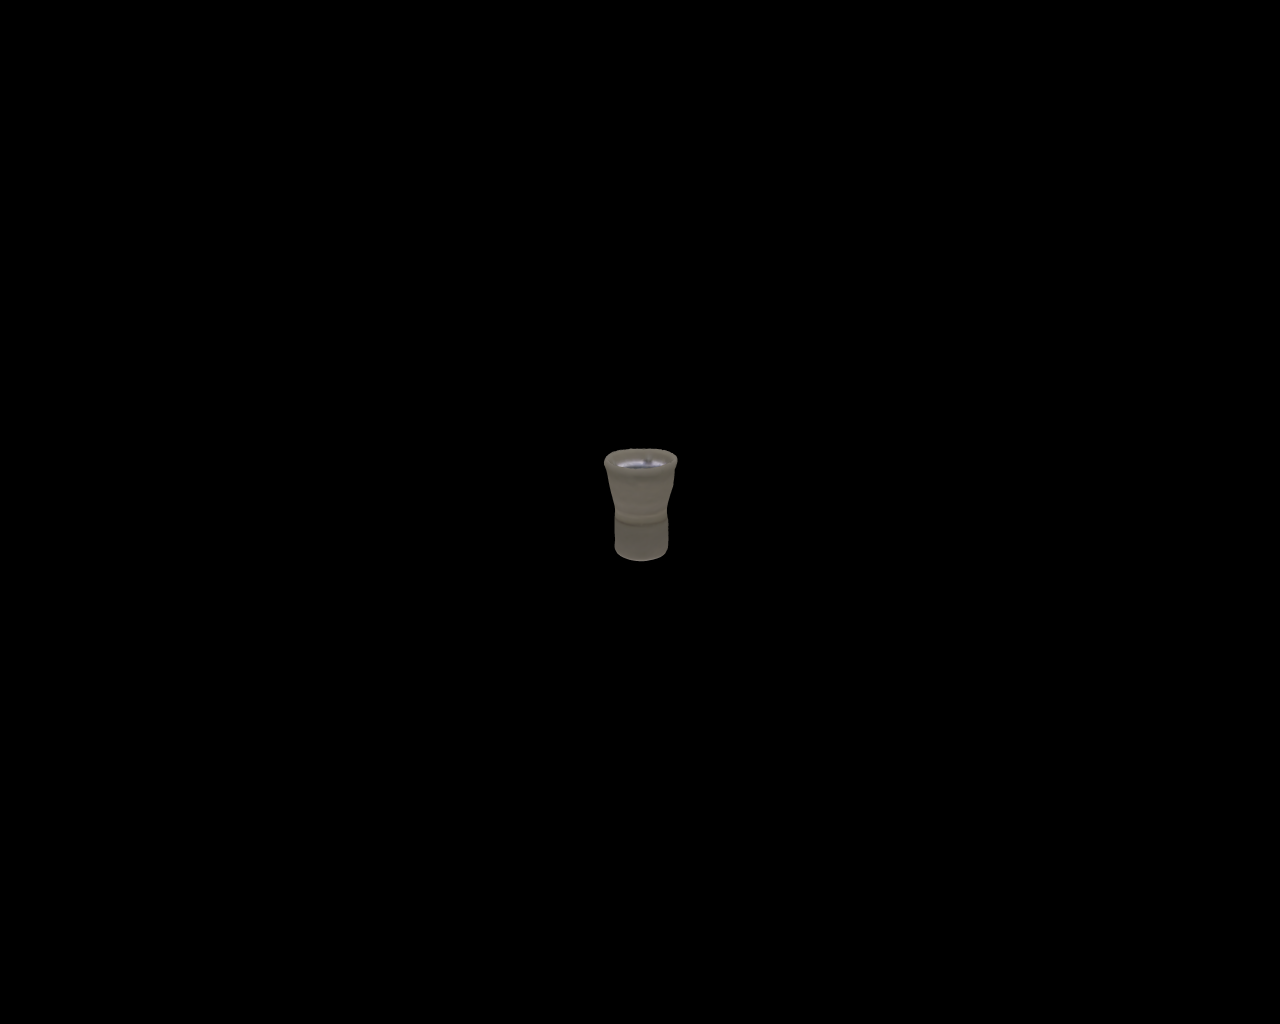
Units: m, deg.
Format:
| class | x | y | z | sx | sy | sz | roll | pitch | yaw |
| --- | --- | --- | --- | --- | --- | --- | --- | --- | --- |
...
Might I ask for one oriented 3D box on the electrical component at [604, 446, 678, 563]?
| class | x | y | z | sx | sy | sz | roll | pitch | yaw |
| --- | --- | --- | --- | --- | --- | --- | --- | --- | --- |
| electrical component | 0.001 | -0.003 | 0.650 | 0.044 | 0.065 | 0.044 | 0 | 21 | 0 |
